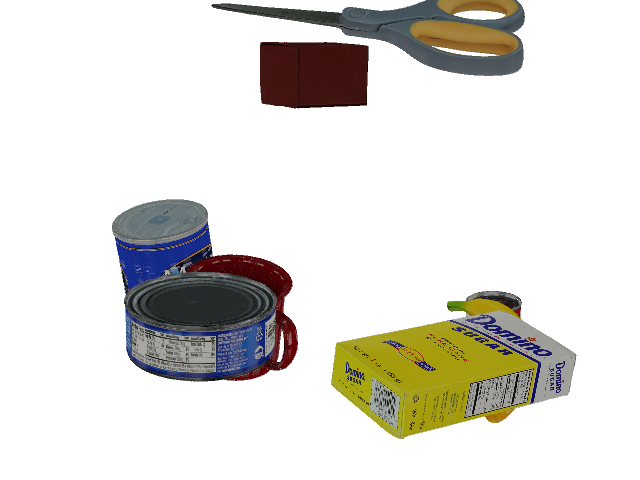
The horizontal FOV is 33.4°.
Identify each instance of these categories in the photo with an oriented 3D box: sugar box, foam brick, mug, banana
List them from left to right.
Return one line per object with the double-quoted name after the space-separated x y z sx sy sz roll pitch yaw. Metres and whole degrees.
-0.065 0.073 0.929 0.117 0.081 0.093 24 31 33 "mug"
-0.005 -0.138 0.888 0.078 0.051 0.053 -8 16 -38 "foam brick"
0.107 0.102 0.850 0.175 0.048 0.093 -11 27 -32 "sugar box"
0.183 0.113 1.093 0.070 0.037 0.198 -28 28 10 "banana"

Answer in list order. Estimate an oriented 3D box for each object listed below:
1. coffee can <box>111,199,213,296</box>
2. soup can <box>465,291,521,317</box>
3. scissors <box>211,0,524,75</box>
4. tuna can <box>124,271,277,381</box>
-0.165 0.039 1.167 0.103 0.140 0.103 -5 25 2 "coffee can"
0.215 0.122 1.331 0.068 0.102 0.068 -1 18 0 "soup can"
0.039 -0.144 0.672 0.202 0.016 0.096 21 44 26 "scissors"
-0.068 0.048 0.606 0.086 0.034 0.086 2 18 -1 "tuna can"
